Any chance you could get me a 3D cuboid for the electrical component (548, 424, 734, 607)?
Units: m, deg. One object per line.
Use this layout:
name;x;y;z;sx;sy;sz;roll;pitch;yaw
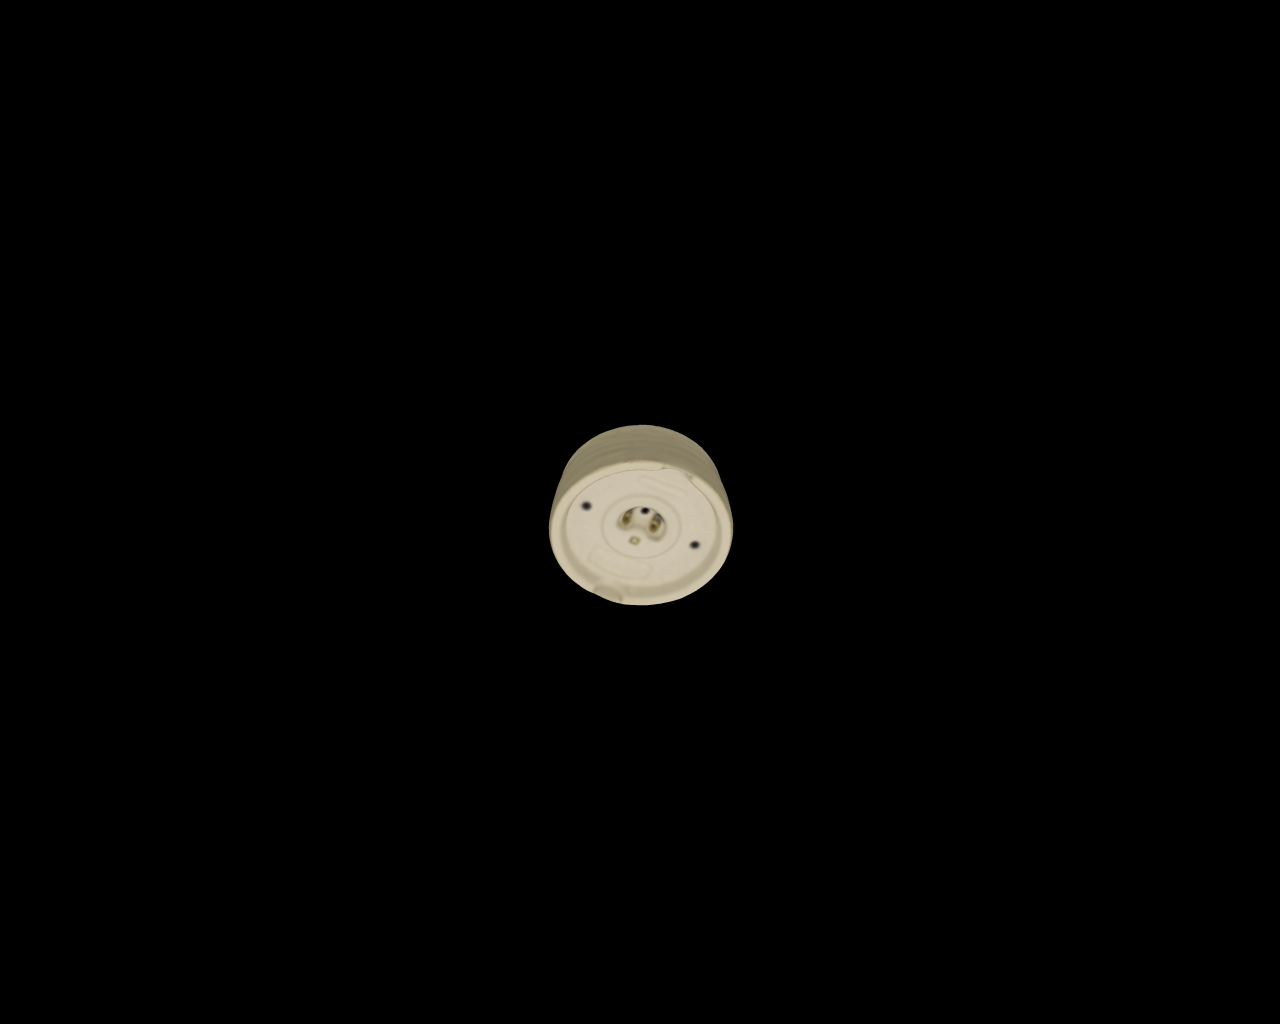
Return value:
electrical component;0.001;-0.003;0.650;0.108;0.108;0.060;0;36;0
